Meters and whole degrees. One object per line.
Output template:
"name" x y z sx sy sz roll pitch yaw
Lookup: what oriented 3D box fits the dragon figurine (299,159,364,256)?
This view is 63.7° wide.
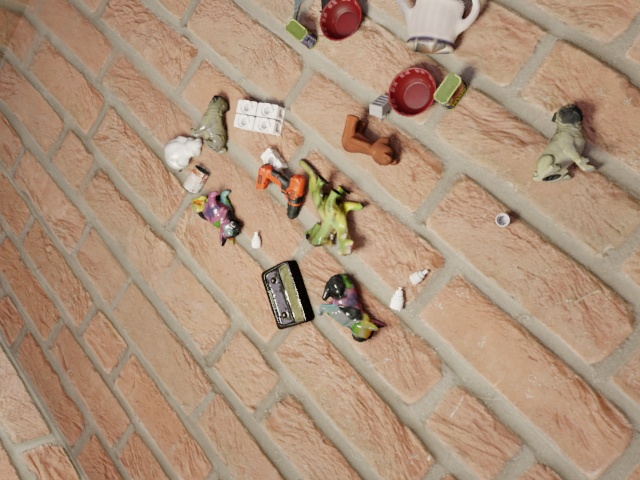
"dragon figurine" 0.005 -0.090 1.796 0.417 0.122 0.239 44 115 39

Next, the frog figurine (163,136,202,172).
"frog figurine" -0.555 -0.359 2.092 0.158 0.121 0.140 -17 61 38

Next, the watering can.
"watering can" 0.330 -0.709 1.640 0.349 0.104 0.223 17 97 27
